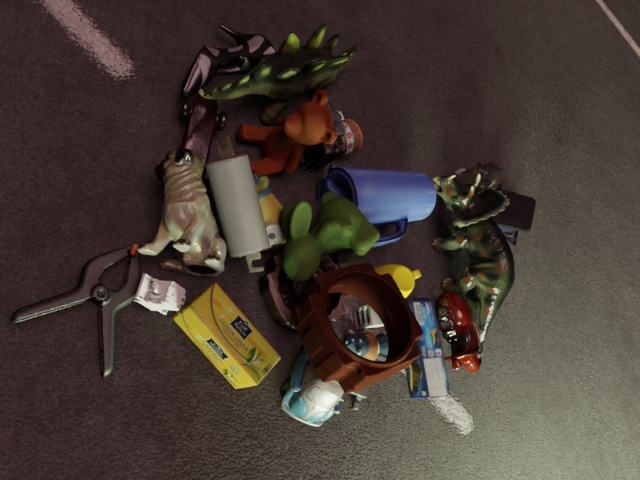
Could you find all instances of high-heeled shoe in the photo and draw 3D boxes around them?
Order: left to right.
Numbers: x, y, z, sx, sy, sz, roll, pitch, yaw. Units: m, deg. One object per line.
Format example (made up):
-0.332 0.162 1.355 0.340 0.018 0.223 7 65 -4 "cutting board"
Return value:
-0.174 -0.334 1.070 0.145 0.086 0.249 31 57 -19 "high-heeled shoe"

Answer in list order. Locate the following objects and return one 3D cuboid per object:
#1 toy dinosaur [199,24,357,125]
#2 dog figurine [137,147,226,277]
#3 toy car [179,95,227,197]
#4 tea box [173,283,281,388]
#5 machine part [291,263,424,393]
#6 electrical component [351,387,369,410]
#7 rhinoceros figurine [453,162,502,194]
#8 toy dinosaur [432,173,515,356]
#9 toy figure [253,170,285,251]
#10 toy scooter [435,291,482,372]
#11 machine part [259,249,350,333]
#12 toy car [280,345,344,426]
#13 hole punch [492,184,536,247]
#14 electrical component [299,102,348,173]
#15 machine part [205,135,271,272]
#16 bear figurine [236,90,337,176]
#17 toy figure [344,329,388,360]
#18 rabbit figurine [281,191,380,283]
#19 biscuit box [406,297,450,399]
-0.065 -0.328 1.063 0.471 0.198 0.105 -36 90 -35 "toy dinosaur"
-0.214 -0.047 0.927 0.121 0.172 0.190 -1 64 15 "dog figurine"
-0.231 -0.172 1.000 0.089 0.053 0.202 12 72 -19 "toy car"
-0.158 0.164 0.903 0.169 0.098 0.068 50 56 -4 "tea box"
0.068 0.148 0.945 0.201 0.087 0.201 -10 63 -37 "machine part"
0.064 0.276 1.036 0.063 0.021 0.094 24 64 -21 "electrical component"
0.373 -0.142 1.304 0.190 0.112 0.073 -18 85 -41 "rhinoceros figurine"
0.363 0.042 1.187 0.131 0.192 0.404 -12 79 -30 "toy dinosaur"
-0.113 -0.064 1.016 0.089 0.082 0.180 -34 89 -34 "toy figure"
0.289 0.205 1.140 0.135 0.075 0.183 -19 88 -59 "toy scooter"
-0.030 0.090 1.026 0.179 0.056 0.179 9 70 -27 "machine part"
0.007 0.249 0.966 0.109 0.103 0.161 34 62 -17 "toy car"
0.468 -0.057 1.355 0.116 0.092 0.142 20 64 9 "hole punch"
-0.002 -0.212 1.098 0.058 0.134 0.115 -17 85 -32 "electrical component"
-0.143 -0.060 0.935 0.079 0.079 0.243 -20 103 -33 "machine part"
-0.062 -0.197 1.021 0.132 0.196 0.120 -8 81 -31 "bear figurine"
0.114 0.214 1.064 0.154 0.064 0.057 7 105 -24 "toy figure"
-0.002 -0.003 0.963 0.170 0.121 0.159 -40 103 -25 "rabbit figurine"
0.211 0.223 1.115 0.059 0.063 0.202 1 73 -29 "biscuit box"
